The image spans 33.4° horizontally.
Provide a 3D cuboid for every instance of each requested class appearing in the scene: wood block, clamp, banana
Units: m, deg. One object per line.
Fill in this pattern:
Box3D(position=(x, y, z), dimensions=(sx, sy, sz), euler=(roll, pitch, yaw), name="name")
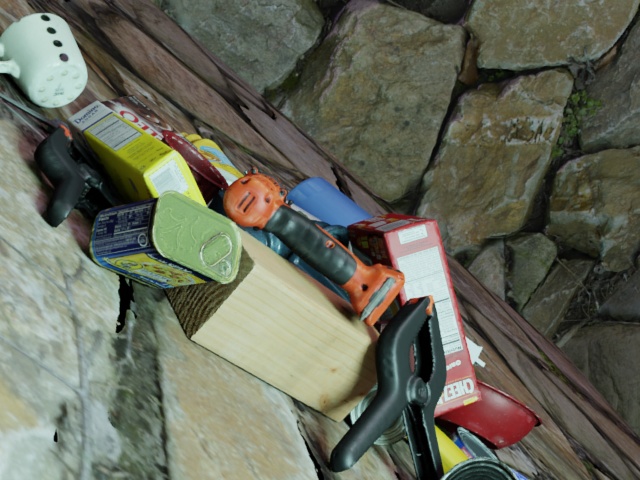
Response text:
Box3D(position=(-0.035, 0.078, 1.004), dimensions=(0.205, 0.090, 0.091), euler=(36, 10, -38), name="wood block")
Box3D(position=(0.075, 0.145, 0.991), dimensions=(0.164, 0.036, 0.210), euler=(29, 59, -43), name="clamp")
Box3D(position=(-0.210, -0.041, 0.975), dimensions=(0.120, 0.039, 0.171), euler=(44, 12, -41), name="clamp")
Box3D(position=(0.132, 0.237, 1.154), dimensions=(0.198, 0.037, 0.069), euler=(48, 10, 30), name="banana")

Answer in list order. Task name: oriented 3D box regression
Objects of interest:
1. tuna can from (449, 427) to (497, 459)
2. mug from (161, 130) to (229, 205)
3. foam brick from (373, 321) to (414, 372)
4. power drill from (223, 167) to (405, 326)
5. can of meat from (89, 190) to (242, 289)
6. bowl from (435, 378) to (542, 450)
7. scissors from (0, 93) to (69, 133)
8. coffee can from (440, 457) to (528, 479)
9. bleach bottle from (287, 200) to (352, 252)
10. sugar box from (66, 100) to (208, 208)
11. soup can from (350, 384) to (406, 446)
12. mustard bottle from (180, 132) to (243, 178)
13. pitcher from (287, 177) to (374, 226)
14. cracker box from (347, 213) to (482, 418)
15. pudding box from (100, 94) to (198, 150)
Box3D(position=(0.183, 0.264, 1.263), dimensions=(0.086, 0.034, 0.086), euler=(42, 9, -8), name="tuna can")
Box3D(position=(-0.153, -0.051, 1.125), dimensions=(0.093, 0.081, 0.117), euler=(37, 10, -35), name="mug")
Box3D(position=(0.057, 0.110, 1.110), dimensions=(0.051, 0.053, 0.078), euler=(3, -3, -36), name="foam brick")
Box3D(position=(-0.007, 0.001, 1.031), dimensions=(0.187, 0.057, 0.184), euler=(36, 7, 1), name="power drill")
Box3D(position=(-0.131, 0.004, 0.902), dimensions=(0.102, 0.084, 0.057), euler=(29, 60, -46), name="can of meat")
Box3D(position=(0.194, 0.220, 1.344), dimensions=(0.162, 0.055, 0.162), euler=(25, -15, 7), name="bowl")
Box3D(position=(-0.260, -0.103, 1.123), dimensions=(0.096, 0.016, 0.201), euler=(46, 9, 22), name="scissors")
Box3D(position=(0.178, 0.270, 0.977), dimensions=(0.140, 0.103, 0.103), euler=(35, 11, -39), name="coffee can")
Box3D(position=(-0.045, -0.024, 1.486), dimensions=(0.251, 0.068, 0.102), euler=(37, 0, 43), name="bleach bottle")
Box3D(position=(-0.173, -0.064, 1.015), dimensions=(0.176, 0.048, 0.093), euler=(29, -31, 48), name="sugar box")
Box3D(position=(0.073, 0.172, 1.097), dimensions=(0.068, 0.068, 0.102), euler=(45, 8, 13), name="soup can")
Box3D(position=(-0.138, -0.083, 1.432), dimensions=(0.192, 0.058, 0.096), euler=(48, 17, 31), name="mustard bottle")
Box3D(position=(0.040, 0.019, 1.559), dimensions=(0.243, 0.145, 0.149), euler=(43, -7, 25), name="pitcher")
Box3D(position=(0.106, 0.080, 1.229), dimensions=(0.164, 0.072, 0.214), euler=(-167, -119, -76), name="cracker box")
Box3D(position=(-0.211, -0.120, 1.259), dimensions=(0.113, 0.039, 0.089), euler=(38, 24, 9), name="pudding box")
